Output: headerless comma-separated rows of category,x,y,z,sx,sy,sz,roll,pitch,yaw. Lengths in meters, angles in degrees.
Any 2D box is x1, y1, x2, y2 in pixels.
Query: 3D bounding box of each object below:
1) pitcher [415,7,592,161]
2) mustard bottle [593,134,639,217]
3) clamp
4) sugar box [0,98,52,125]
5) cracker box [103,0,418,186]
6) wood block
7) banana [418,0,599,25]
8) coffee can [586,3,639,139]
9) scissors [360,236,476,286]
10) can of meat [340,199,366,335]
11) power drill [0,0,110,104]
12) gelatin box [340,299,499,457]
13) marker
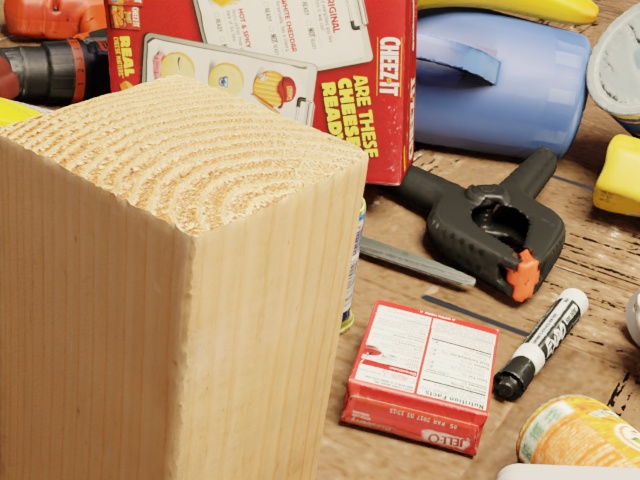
pitcher,0.092,-0.139,0.869,0.243,0.145,0.149,12,45,1
mustard bottle,0.300,-0.024,0.777,0.192,0.058,0.096,19,3,17
clamp,0.105,-0.022,0.756,0.164,0.036,0.210,2,27,-2
sugar box,-0.198,-0.065,0.682,0.093,0.048,0.176,25,11,28
cracker box,-0.040,-0.131,0.753,0.214,0.164,0.072,5,23,13
wood block,-0.055,0.057,0.390,0.091,0.206,0.090,25,33,28
banana,0.125,-0.189,0.825,0.197,0.037,0.070,-7,58,-29
coffee can,0.288,-0.110,0.831,0.140,0.103,0.103,30,11,-38
scissors,-0.005,0.001,0.707,0.202,0.016,0.096,29,36,34
can of meat,-0.023,0.001,0.632,0.102,0.084,0.057,29,35,32
power drill,-0.219,-0.171,0.929,0.184,0.057,0.188,-4,33,-28
gelatin box,0.056,0.073,0.577,0.073,0.030,0.089,13,29,7
marker,0.131,0.061,0.629,0.020,0.020,0.120,21,31,23
